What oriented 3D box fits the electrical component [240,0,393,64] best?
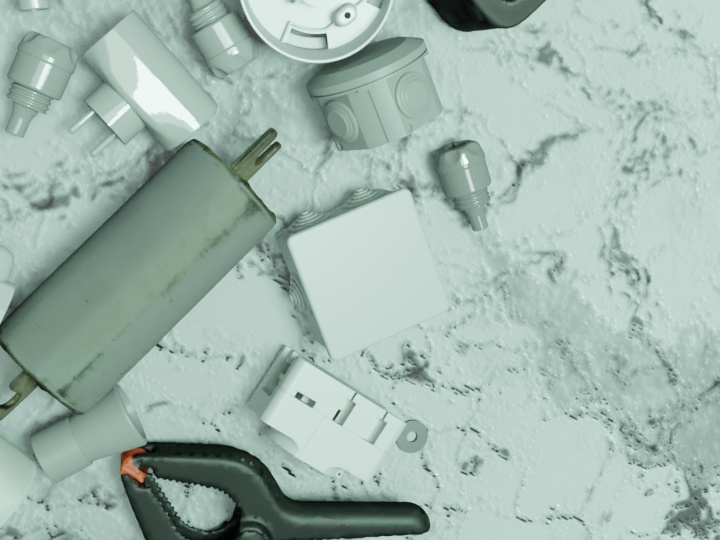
[{"bbox_3d":[-0.028,-0.182,0.669,0.099,0.064,0.099,-3,108,-8],"label":"electrical component"}]

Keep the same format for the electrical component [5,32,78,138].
[{"bbox_3d":[-0.195,-0.109,0.645,0.035,0.035,0.061,23,93,-20],"label":"electrical component"}]

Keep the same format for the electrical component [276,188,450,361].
[{"bbox_3d":[0.000,0.000,0.716,0.100,0.048,0.099,-24,104,-13],"label":"electrical component"}]

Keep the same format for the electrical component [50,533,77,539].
[{"bbox_3d":[-0.186,0.204,0.687,0.045,0.045,0.055,-34,107,-11],"label":"electrical component"}]

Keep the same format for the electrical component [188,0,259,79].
[{"bbox_3d":[-0.091,-0.153,0.672,0.035,0.035,0.061,-33,104,-11],"label":"electrical component"}]

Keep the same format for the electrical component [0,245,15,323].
[{"bbox_3d":[-0.238,0.021,0.616,0.059,0.095,0.053,28,125,-20],"label":"electrical component"}]

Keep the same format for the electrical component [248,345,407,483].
[{"bbox_3d":[-0.025,0.100,0.721,0.089,0.050,0.055,34,87,-19],"label":"electrical component"}]

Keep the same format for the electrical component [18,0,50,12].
[{"bbox_3d":[-0.195,-0.183,0.629,0.043,0.043,0.062,-10,102,-16],"label":"electrical component"}]

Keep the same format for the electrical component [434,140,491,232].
[{"bbox_3d":[0.074,-0.057,0.740,0.035,0.035,0.061,-23,106,-14],"label":"electrical component"}]

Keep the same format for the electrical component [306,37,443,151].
[{"bbox_3d":[0.010,-0.113,0.687,0.080,0.080,0.051,-27,111,-12],"label":"electrical component"}]

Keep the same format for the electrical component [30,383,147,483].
[{"bbox_3d":[-0.174,0.106,0.680,0.065,0.044,0.044,-28,105,-8],"label":"electrical component"}]

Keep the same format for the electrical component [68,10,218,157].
[{"bbox_3d":[-0.141,-0.103,0.658,0.079,0.043,0.077,-44,108,-7],"label":"electrical component"}]
